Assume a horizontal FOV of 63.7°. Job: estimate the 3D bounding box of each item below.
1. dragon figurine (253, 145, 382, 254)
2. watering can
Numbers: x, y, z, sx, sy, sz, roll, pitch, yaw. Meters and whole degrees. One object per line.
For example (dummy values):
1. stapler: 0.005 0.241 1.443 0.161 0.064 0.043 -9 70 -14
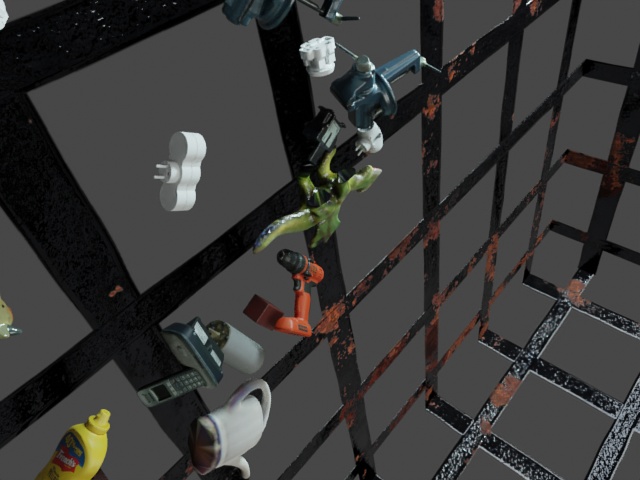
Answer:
1. dragon figurine: 0.004 -0.060 1.197 0.416 0.123 0.237 -45 150 -22
2. watering can: -0.218 0.499 1.266 0.226 0.105 0.342 -11 121 -48
